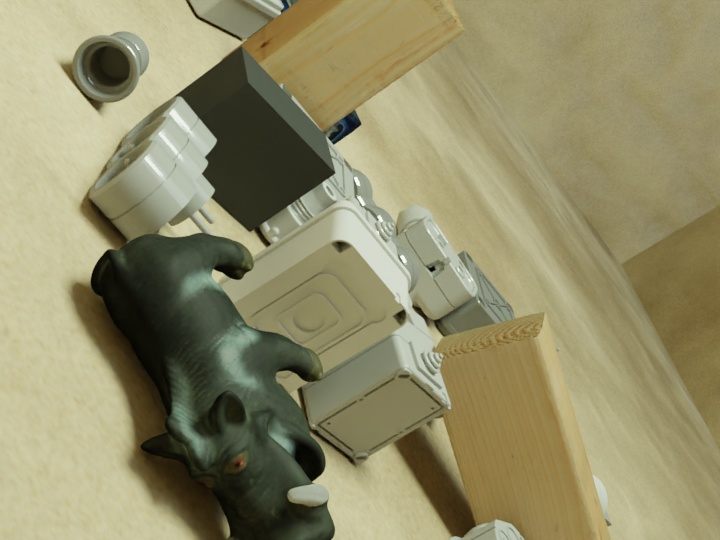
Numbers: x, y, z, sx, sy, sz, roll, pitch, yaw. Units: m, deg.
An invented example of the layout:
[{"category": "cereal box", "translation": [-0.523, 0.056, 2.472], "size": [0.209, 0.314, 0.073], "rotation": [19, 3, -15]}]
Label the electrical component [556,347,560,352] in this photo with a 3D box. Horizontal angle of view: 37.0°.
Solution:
[{"category": "electrical component", "translation": [0.196, 0.104, 1.254], "size": [0.083, 0.076, 0.047], "rotation": [49, 18, -24]}]

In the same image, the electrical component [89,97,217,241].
[{"category": "electrical component", "translation": [-0.118, -0.053, 0.682], "size": [0.073, 0.052, 0.138], "rotation": [51, 17, -20]}]

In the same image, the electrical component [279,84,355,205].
[{"category": "electrical component", "translation": [-0.056, -0.088, 0.919], "size": [0.108, 0.056, 0.108], "rotation": [49, 18, -26]}]

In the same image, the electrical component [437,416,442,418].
[{"category": "electrical component", "translation": [0.071, 0.105, 0.955], "size": [0.044, 0.044, 0.065], "rotation": [56, 21, -5]}]

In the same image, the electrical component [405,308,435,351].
[{"category": "electrical component", "translation": [0.022, 0.062, 0.867], "size": [0.095, 0.054, 0.059], "rotation": [38, 25, -49]}]

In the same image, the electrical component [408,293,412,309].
[{"category": "electrical component", "translation": [0.000, 0.000, 0.927], "size": [0.056, 0.050, 0.089], "rotation": [40, 23, -45]}]

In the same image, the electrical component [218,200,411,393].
[{"category": "electrical component", "translation": [-0.031, 0.017, 0.692], "size": [0.078, 0.113, 0.057], "rotation": [50, 20, -23]}]

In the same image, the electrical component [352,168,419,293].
[{"category": "electrical component", "translation": [0.009, -0.035, 1.016], "size": [0.138, 0.052, 0.074], "rotation": [60, 16, 10]}]

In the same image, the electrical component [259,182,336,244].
[{"category": "electrical component", "translation": [-0.048, -0.046, 0.852], "size": [0.048, 0.062, 0.048], "rotation": [50, 17, -22]}]

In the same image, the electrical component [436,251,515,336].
[{"category": "electrical component", "translation": [0.131, 0.052, 1.198], "size": [0.108, 0.056, 0.108], "rotation": [48, 18, -28]}]

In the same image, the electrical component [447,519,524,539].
[{"category": "electrical component", "translation": [0.098, 0.225, 0.784], "size": [0.080, 0.051, 0.080], "rotation": [50, 17, -22]}]

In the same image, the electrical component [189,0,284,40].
[{"category": "electrical component", "translation": [-0.141, -0.297, 1.070], "size": [0.108, 0.056, 0.109], "rotation": [60, 16, 11]}]

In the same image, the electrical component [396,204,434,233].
[{"category": "electrical component", "translation": [0.064, -0.042, 1.206], "size": [0.043, 0.043, 0.062], "rotation": [47, 20, -30]}]

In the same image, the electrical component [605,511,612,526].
[{"category": "electrical component", "translation": [0.159, 0.178, 1.035], "size": [0.186, 0.060, 0.105], "rotation": [44, 21, -38]}]

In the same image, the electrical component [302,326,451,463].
[{"category": "electrical component", "translation": [0.014, 0.076, 0.741], "size": [0.062, 0.096, 0.061], "rotation": [44, 21, -40]}]

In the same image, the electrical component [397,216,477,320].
[{"category": "electrical component", "translation": [0.071, 0.000, 1.116], "size": [0.095, 0.059, 0.053], "rotation": [56, 16, -4]}]

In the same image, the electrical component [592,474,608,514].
[{"category": "electrical component", "translation": [0.195, 0.247, 0.950], "size": [0.074, 0.052, 0.138], "rotation": [29, 59, -59]}]

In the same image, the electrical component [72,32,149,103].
[{"category": "electrical component", "translation": [-0.166, -0.141, 0.732], "size": [0.044, 0.044, 0.065], "rotation": [52, 12, -16]}]

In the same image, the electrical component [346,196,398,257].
[{"category": "electrical component", "translation": [-0.013, -0.004, 0.814], "size": [0.061, 0.096, 0.061], "rotation": [48, 18, -29]}]
